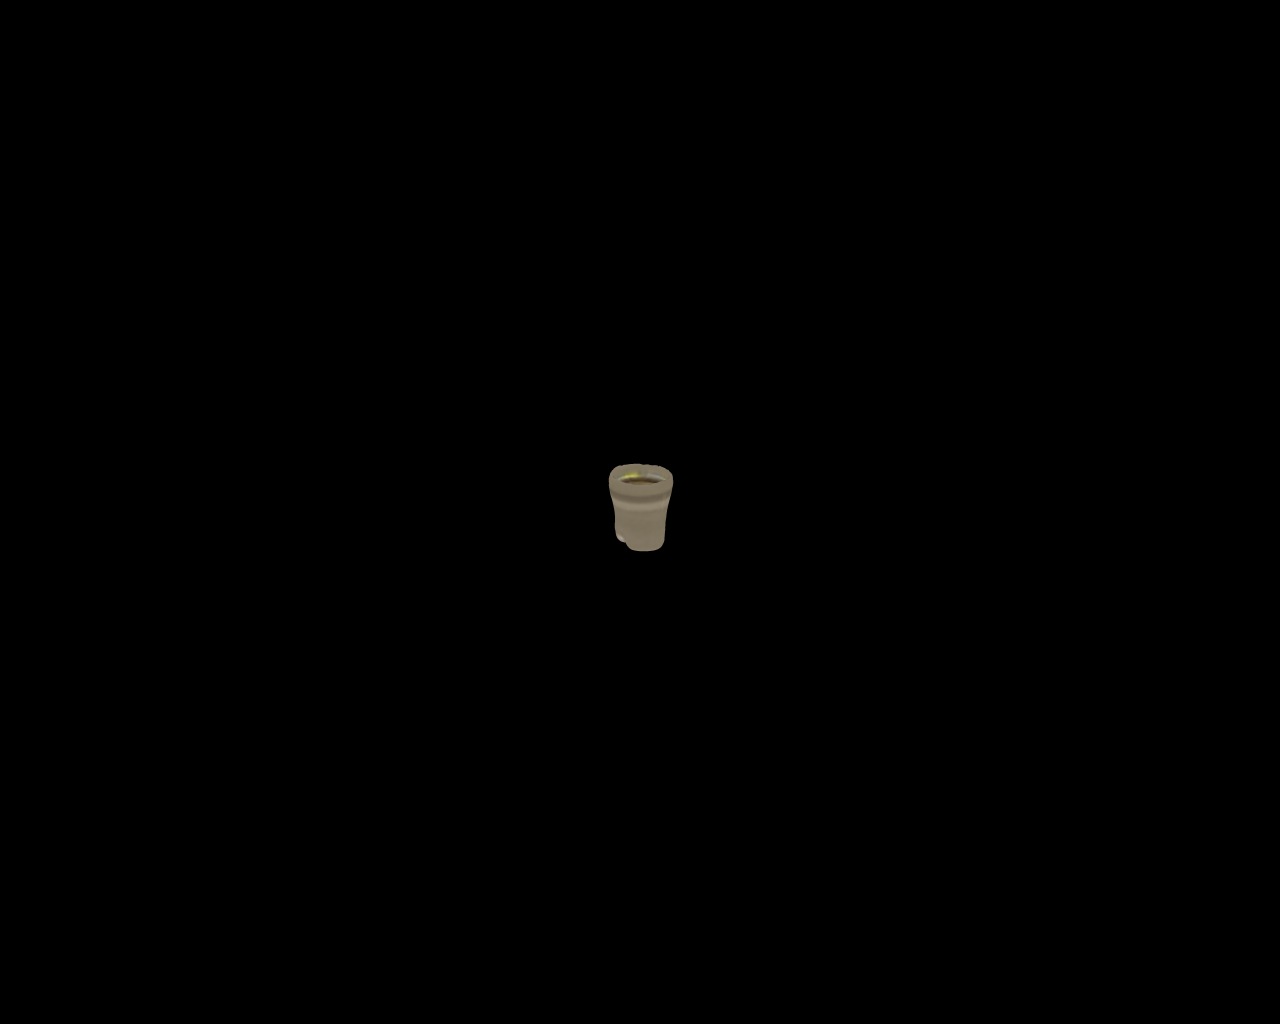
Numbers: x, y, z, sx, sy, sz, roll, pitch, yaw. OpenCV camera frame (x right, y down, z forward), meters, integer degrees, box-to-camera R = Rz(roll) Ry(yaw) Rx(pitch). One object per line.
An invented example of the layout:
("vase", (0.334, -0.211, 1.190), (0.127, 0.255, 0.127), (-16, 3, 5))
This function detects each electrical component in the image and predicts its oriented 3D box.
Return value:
("electrical component", (0.001, -0.003, 0.650), (0.040, 0.046, 0.040), (0, 21, 0))
